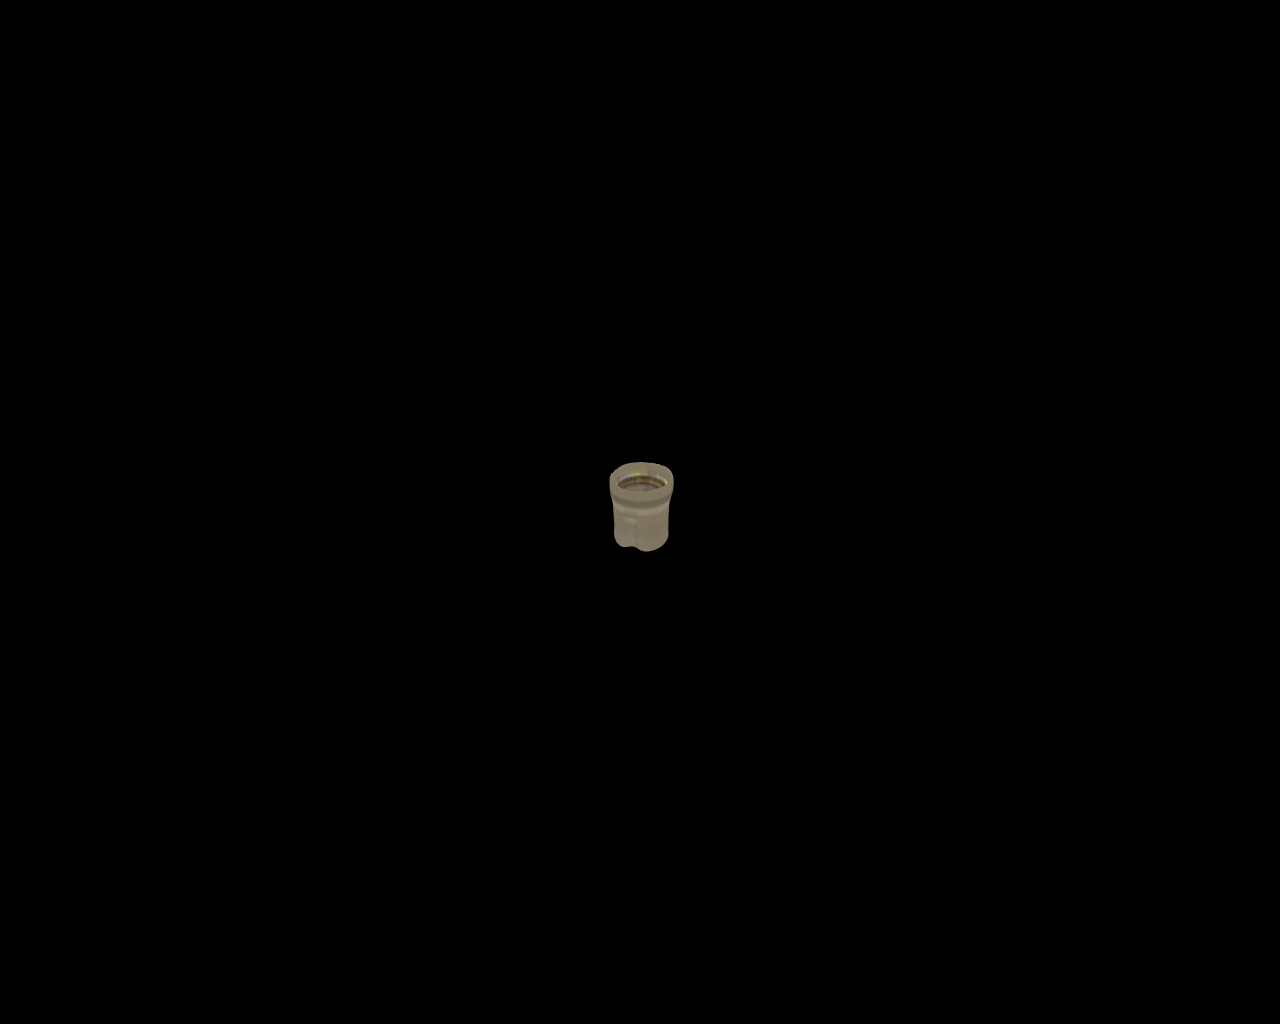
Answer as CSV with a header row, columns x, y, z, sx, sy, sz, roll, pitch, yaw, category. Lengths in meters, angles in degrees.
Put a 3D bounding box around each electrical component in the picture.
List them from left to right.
x,y,z,sx,sy,sz,roll,pitch,yaw,category
0.001,-0.003,0.650,0.040,0.046,0.040,0,30,0,electrical component
